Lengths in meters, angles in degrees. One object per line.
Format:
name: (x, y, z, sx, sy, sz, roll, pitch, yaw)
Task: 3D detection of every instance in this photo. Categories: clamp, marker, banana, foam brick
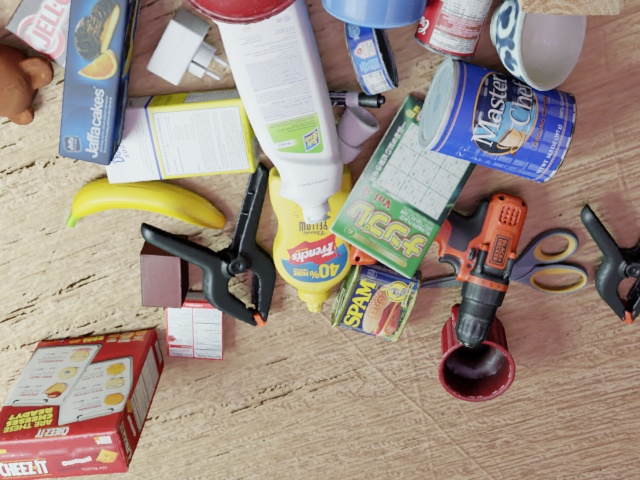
clamp: (0.356, 0.022, 1.259, 0.120, 0.039, 0.171, 6, 120, 3)
marker: (0.014, -0.157, 1.181, 0.121, 0.020, 0.020, 4, 121, 20)
clamp: (-0.100, 0.016, 1.281, 0.164, 0.036, 0.210, -34, 126, -8)
banana: (-0.211, -0.045, 1.275, 0.198, 0.037, 0.069, 2, 143, 6)
foam brick: (-0.190, 0.038, 1.308, 0.051, 0.053, 0.078, 5, 119, 2)

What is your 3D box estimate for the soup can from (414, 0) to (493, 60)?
soup can: (0.146, -0.248, 1.109, 0.068, 0.068, 0.102, 16, 119, -4)

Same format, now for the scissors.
scissors: (0.225, 0.025, 1.286, 0.202, 0.016, 0.096, 5, 118, 2)

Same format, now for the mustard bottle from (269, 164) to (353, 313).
mustard bottle: (-0.008, 0.002, 1.268, 0.096, 0.058, 0.192, -3, 120, -2)

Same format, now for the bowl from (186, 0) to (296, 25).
bowl: (-0.084, -0.301, 1.067, 0.162, 0.055, 0.162, 0, 91, 9)

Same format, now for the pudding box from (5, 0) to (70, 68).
pudding box: (-0.274, -0.250, 1.160, 0.090, 0.039, 0.114, 34, 116, -14)

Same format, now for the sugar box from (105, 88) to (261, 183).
sugar box: (-0.162, -0.119, 1.222, 0.176, 0.048, 0.093, -2, 118, 10)

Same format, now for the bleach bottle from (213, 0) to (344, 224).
bleach bottle: (-0.038, -0.139, 1.153, 0.102, 0.068, 0.251, -11, 103, 9)

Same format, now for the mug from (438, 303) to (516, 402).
mug: (0.185, 0.129, 1.310, 0.093, 0.081, 0.117, -21, 116, 16)

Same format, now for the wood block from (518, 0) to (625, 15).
wood block: (0.227, -0.286, 1.001, 0.090, 0.206, 0.091, 2, 119, 4)

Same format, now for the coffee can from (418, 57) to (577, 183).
coffee can: (0.189, -0.128, 1.146, 0.140, 0.103, 0.103, 15, 120, -9)

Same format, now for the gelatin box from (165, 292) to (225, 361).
gelatin box: (-0.158, 0.109, 1.358, 0.073, 0.030, 0.089, 3, 120, 1)

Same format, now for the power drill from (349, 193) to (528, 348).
power drill: (0.132, 0.017, 1.235, 0.187, 0.057, 0.184, 16, 91, -5)

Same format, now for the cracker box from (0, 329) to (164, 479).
cracker box: (-0.295, 0.201, 1.316, 0.164, 0.213, 0.072, -7, 118, 8)

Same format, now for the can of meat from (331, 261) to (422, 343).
can of meat: (0.069, 0.069, 1.302, 0.084, 0.057, 0.102, 17, 119, -8)

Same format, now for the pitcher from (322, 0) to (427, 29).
pitcher: (0.055, -0.334, 1.031, 0.149, 0.145, 0.243, 8, 123, 5)

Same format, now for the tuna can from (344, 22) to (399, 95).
tuna can: (0.055, -0.198, 1.134, 0.034, 0.086, 0.086, -15, 117, 14)
